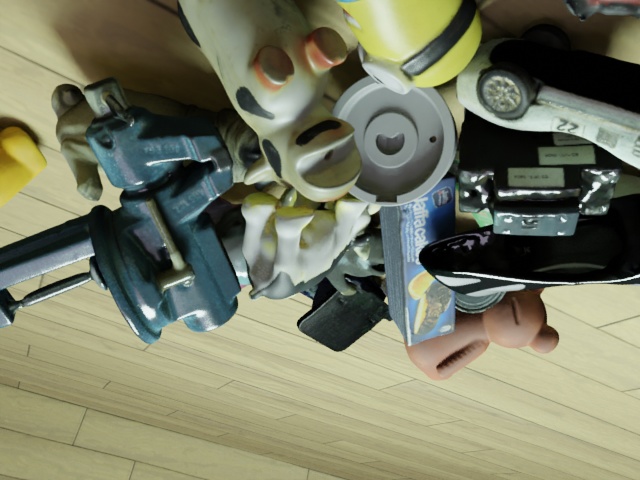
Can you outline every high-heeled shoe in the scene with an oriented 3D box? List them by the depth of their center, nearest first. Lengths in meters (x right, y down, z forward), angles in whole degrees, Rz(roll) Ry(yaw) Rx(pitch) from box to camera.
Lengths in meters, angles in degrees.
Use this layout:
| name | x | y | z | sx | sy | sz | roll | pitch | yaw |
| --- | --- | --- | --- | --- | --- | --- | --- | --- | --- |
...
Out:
| name | x | y | z | sx | sy | sz | roll | pitch | yaw |
| --- | --- | --- | --- | --- | --- | --- | --- | --- | --- |
| high-heeled shoe | 0.199 | -0.002 | 0.438 | 0.145 | 0.086 | 0.249 | 13 | 155 | -22 |

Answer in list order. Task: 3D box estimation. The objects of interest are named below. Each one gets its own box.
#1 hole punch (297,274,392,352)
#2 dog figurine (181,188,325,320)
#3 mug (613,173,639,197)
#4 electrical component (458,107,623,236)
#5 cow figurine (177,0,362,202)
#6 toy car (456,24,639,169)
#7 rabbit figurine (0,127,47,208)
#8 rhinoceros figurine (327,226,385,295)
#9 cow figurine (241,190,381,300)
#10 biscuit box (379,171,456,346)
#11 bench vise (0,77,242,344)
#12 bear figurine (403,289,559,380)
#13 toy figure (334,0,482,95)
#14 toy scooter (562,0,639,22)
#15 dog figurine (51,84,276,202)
| name | x | y | z | sx | sy | sz | roll | pitch | yaw |
| --- | --- | --- | --- | --- | --- | --- | --- | --- | --- |
| hole punch | 0.029 | 0.085 | 0.785 | 0.116 | 0.092 | 0.142 | -38 | 128 | 16 |
| dog figurine | -0.083 | -0.018 | 0.606 | 0.219 | 0.192 | 0.108 | -39 | 160 | 16 |
| mug | 0.289 | -0.019 | 0.523 | 0.107 | 0.081 | 0.109 | 25 | 154 | 4 |
| electrical component | 0.167 | -0.067 | 0.423 | 0.115 | 0.134 | 0.058 | 2 | 147 | 19 |
| cow figurine | -0.037 | -0.114 | 0.394 | 0.195 | 0.085 | 0.127 | 58 | 158 | 1 |
| toy car | 0.193 | -0.095 | 0.366 | 0.202 | 0.073 | 0.056 | 28 | 148 | 29 |
| rabbit figurine | -0.428 | -0.095 | 0.589 | 0.122 | 0.162 | 0.173 | 0 | 131 | 42 |
| rhinoceros figurine | 0.021 | 0.007 | 0.664 | 0.191 | 0.073 | 0.111 | 3 | 138 | 18 |
| cow figurine | 0.001 | -0.001 | 0.486 | 0.068 | 0.167 | 0.098 | 21 | 113 | 33 |
| biscuit box | 0.104 | 0.014 | 0.567 | 0.059 | 0.063 | 0.202 | -15 | 124 | -8 |
| bench vise | -0.173 | 0.002 | 0.415 | 0.241 | 0.129 | 0.223 | -23 | 131 | -7 |
| bear figurine | 0.216 | 0.116 | 0.730 | 0.196 | 0.120 | 0.131 | -17 | 157 | 19 |
| toy figure | 0.045 | -0.172 | 0.345 | 0.089 | 0.082 | 0.180 | -7 | 142 | 28 |
| toy scooter | 0.217 | -0.164 | 0.309 | 0.184 | 0.075 | 0.135 | 0 | 149 | 10 |
| dog figurine | -0.124 | -0.106 | 0.497 | 0.191 | 0.121 | 0.172 | -30 | 132 | 12 |
